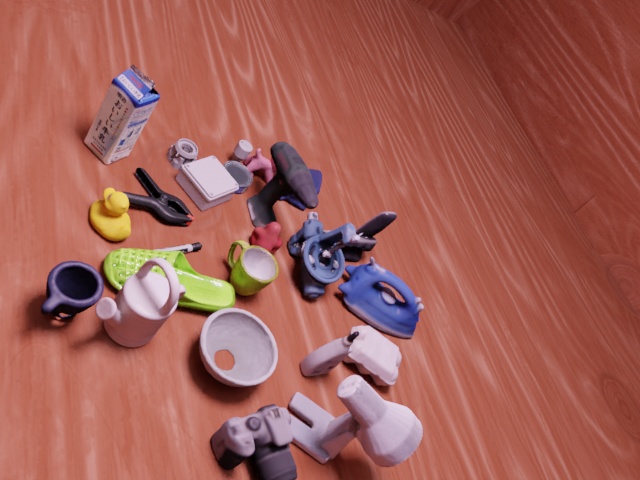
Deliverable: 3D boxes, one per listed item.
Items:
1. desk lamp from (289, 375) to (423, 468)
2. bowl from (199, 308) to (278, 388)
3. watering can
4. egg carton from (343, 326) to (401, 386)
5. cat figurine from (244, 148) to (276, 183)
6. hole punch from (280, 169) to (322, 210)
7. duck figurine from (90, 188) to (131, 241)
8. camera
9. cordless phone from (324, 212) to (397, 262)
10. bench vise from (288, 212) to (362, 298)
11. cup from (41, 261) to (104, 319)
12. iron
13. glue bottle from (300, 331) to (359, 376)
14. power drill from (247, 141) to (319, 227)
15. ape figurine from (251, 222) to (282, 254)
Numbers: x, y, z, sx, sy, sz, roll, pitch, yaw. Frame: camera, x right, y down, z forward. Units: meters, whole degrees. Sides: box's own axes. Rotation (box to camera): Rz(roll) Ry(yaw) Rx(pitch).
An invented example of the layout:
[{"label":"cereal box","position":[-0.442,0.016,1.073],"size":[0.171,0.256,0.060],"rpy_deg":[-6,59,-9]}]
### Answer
[{"label":"desk lamp","position":[0.062,0.356,1.112],"size":[0.203,0.213,0.118],"rpy_deg":[38,39,-9]},{"label":"bowl","position":[-0.172,0.224,1.134],"size":[0.168,0.074,0.167],"rpy_deg":[24,43,-24]},{"label":"watering can","position":[-0.310,0.109,1.016],"size":[0.101,0.193,0.173],"rpy_deg":[42,38,-3]},{"label":"egg carton","position":[0.125,0.274,1.360],"size":[0.150,0.069,0.107],"rpy_deg":[36,39,-11]},{"label":"cat figurine","position":[-0.126,-0.212,1.534],"size":[0.128,0.117,0.067],"rpy_deg":[15,47,-32]},{"label":"hole punch","position":[-0.055,-0.153,1.566],"size":[0.101,0.091,0.108],"rpy_deg":[28,41,-20]},{"label":"duck figurine","position":[-0.414,-0.057,1.160],"size":[0.078,0.086,0.104],"rpy_deg":[-17,68,-48]},{"label":"camera","position":[-0.100,0.380,1.036],"size":[0.144,0.100,0.136],"rpy_deg":[-3,58,-43]},{"label":"cordless phone","position":[0.105,-0.028,1.521],"size":[0.148,0.184,0.094],"rpy_deg":[0,56,-42]},{"label":"bench vise","position":[0.004,0.006,1.372],"size":[0.122,0.219,0.207],"rpy_deg":[-6,60,-44]},{"label":"cup","position":[-0.439,0.104,0.985],"size":[0.092,0.094,0.118],"rpy_deg":[41,38,-5]},{"label":"iron","position":[0.179,0.147,1.465],"size":[0.259,0.141,0.119],"rpy_deg":[36,39,-11]},{"label":"glue bottle","position":[0.031,0.239,1.224],"size":[0.078,0.172,0.037],"rpy_deg":[5,53,-39]},{"label":"power drill","position":[-0.092,-0.118,1.406],"size":[0.076,0.208,0.229],"rpy_deg":[7,52,-38]},{"label":"ape figurine","position":[-0.122,-0.009,1.374],"size":[0.078,0.092,0.076],"rpy_deg":[40,38,-6]}]
